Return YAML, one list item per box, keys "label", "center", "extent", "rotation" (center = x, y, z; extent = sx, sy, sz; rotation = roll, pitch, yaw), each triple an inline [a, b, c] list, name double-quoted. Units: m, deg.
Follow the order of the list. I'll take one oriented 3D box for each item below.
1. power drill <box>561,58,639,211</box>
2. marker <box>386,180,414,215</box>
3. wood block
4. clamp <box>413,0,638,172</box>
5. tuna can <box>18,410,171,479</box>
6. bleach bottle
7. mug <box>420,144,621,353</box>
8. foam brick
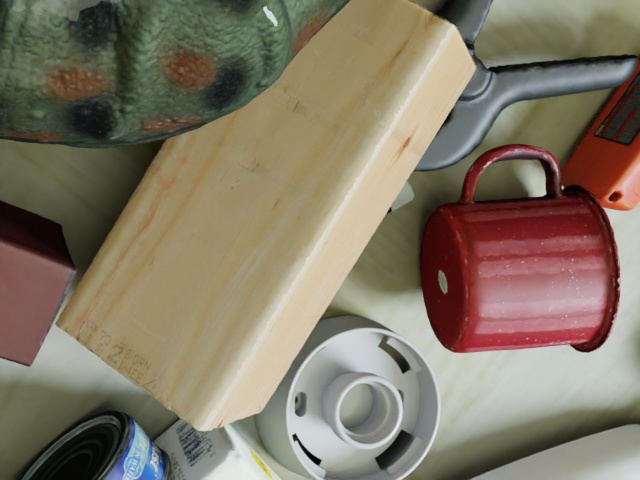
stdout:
- label: "power drill"
  center: [0.231, -0.010, 0.631]
  extent: [0.187, 0.057, 0.184]
  rotation: [34, 89, -26]
- label: "marker"
  center: [-0.004, 0.001, 0.577]
  extent: [0.121, 0.020, 0.020]
  rotation: [-32, 112, -7]
- label: "wood block"
  center: [-0.022, -0.023, 0.507]
  extent: [0.090, 0.090, 0.206]
  rotation: [33, 96, 14]
- label: "clamp"
  center: [0.084, -0.086, 0.567]
  extent: [0.120, 0.039, 0.171]
  rotation: [44, 95, -8]
- label: "tuna can"
  center: [-0.119, 0.128, 0.540]
  extent: [0.086, 0.086, 0.033]
  rotation: [-39, 112, -4]
- label: "bleach bottle"
  center: [0.173, 0.159, 0.656]
  extent: [0.250, 0.068, 0.102]
  rotation: [-22, 118, -13]
- label: "mug"
  center: [0.104, 0.007, 0.578]
  extent: [0.081, 0.093, 0.117]
  rotation: [-4, 101, -12]
- label: "foam brick"
  center: [-0.152, 0.016, 0.502]
  extent: [0.051, 0.078, 0.053]
  rotation: [23, 97, -24]
